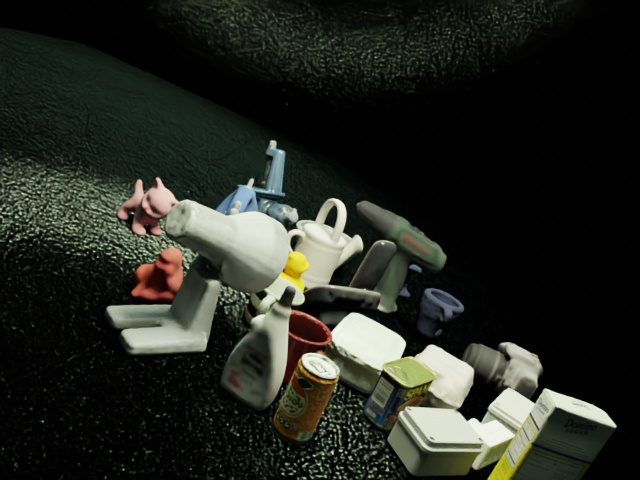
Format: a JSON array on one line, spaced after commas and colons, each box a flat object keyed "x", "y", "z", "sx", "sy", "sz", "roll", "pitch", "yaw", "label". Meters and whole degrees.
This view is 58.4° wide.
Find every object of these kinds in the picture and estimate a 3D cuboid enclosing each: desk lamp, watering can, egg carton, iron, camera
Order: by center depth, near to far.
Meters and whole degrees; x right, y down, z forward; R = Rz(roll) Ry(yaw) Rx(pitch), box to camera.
[{"x": -0.165, "y": 0.049, "z": 0.815, "sx": 0.204, "sy": 0.213, "sz": 0.117, "roll": 6, "pitch": 24, "yaw": -46, "label": "desk lamp"}, {"x": 0.202, "y": 0.239, "z": 0.980, "sx": 0.107, "sy": 0.069, "sz": 0.151, "roll": 29, "pitch": 17, "yaw": 18, "label": "egg carton"}, {"x": 0.351, "y": 0.242, "z": 1.120, "sx": 0.136, "sy": 0.101, "sz": 0.143, "roll": 25, "pitch": 16, "yaw": 5, "label": "camera"}, {"x": -0.181, "y": -0.044, "z": 1.214, "sx": 0.119, "sy": 0.141, "sz": 0.258, "roll": 22, "pitch": 16, "yaw": -7, "label": "iron"}, {"x": 0.010, "y": 0.003, "z": 1.235, "sx": 0.100, "sy": 0.194, "sz": 0.173, "roll": 36, "pitch": 20, "yaw": 36, "label": "watering can"}]

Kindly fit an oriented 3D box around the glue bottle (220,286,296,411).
[{"x": -0.070, "y": 0.135, "z": 0.750, "sx": 0.078, "sy": 0.173, "sz": 0.037, "roll": 28, "pitch": 17, "yaw": 15, "label": "glue bottle"}]

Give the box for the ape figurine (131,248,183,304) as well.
[{"x": -0.247, "y": 0.054, "z": 0.906, "sx": 0.077, "sy": 0.092, "sz": 0.076, "roll": 33, "pitch": 19, "yaw": 29, "label": "ape figurine"}]

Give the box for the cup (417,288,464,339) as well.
[{"x": 0.250, "y": 0.169, "z": 1.223, "sx": 0.092, "sy": 0.095, "sz": 0.117, "roll": 22, "pitch": 16, "yaw": -5, "label": "cup"}]

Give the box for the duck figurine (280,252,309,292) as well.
[{"x": -0.061, "y": 0.064, "z": 1.138, "sx": 0.077, "sy": 0.086, "sz": 0.105, "roll": 33, "pitch": 19, "yaw": 30, "label": "duck figurine"}]

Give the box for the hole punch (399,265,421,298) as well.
[{"x": 0.177, "y": 0.079, "z": 1.411, "sx": 0.109, "sy": 0.091, "sz": 0.100, "roll": 13, "pitch": 19, "yaw": -33, "label": "hole punch"}]

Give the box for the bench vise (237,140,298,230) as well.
[{"x": -0.111, "y": -0.120, "z": 1.411, "sx": 0.207, "sy": 0.220, "sz": 0.122, "roll": 30, "pitch": 17, "yaw": 21, "label": "bench vise"}]

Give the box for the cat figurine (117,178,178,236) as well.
[{"x": -0.336, "y": -0.073, "z": 1.137, "sx": 0.127, "sy": 0.118, "sz": 0.067, "roll": 35, "pitch": 20, "yaw": 34, "label": "cat figurine"}]

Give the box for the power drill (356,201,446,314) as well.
[{"x": 0.150, "y": 0.046, "z": 1.268, "sx": 0.229, "sy": 0.208, "sz": 0.075, "roll": 23, "pitch": 16, "yaw": -2, "label": "power drill"}]

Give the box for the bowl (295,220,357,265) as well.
[{"x": 0.008, "y": 0.020, "z": 1.395, "sx": 0.167, "sy": 0.075, "sz": 0.167, "roll": 22, "pitch": 16, "yaw": -6, "label": "bowl"}]

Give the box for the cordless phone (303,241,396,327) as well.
[{"x": 0.061, "y": 0.074, "z": 1.100, "sx": 0.148, "sy": 0.185, "sz": 0.093, "roll": 11, "pitch": 21, "yaw": -37, "label": "cordless phone"}]
